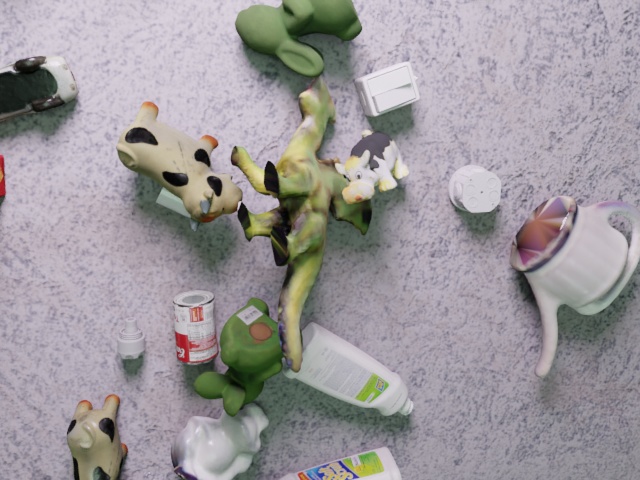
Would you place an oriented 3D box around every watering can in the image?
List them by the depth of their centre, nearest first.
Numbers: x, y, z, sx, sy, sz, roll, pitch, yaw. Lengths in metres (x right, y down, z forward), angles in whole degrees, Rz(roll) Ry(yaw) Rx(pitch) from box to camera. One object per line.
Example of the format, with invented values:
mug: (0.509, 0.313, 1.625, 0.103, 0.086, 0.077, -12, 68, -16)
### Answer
watering can: (0.430, 0.068, 0.911, 0.223, 0.105, 0.346, 32, 95, -14)

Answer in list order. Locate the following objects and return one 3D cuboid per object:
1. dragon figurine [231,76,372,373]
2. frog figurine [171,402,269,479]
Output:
dragon figurine: (0.002, -0.039, 0.770, 0.244, 0.121, 0.410, -10, 92, -42)
frog figurine: (-0.172, 0.347, 0.890, 0.137, 0.121, 0.162, 39, 59, -8)
